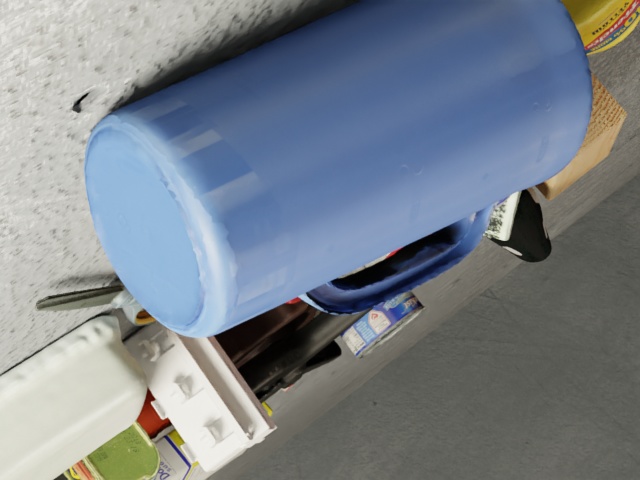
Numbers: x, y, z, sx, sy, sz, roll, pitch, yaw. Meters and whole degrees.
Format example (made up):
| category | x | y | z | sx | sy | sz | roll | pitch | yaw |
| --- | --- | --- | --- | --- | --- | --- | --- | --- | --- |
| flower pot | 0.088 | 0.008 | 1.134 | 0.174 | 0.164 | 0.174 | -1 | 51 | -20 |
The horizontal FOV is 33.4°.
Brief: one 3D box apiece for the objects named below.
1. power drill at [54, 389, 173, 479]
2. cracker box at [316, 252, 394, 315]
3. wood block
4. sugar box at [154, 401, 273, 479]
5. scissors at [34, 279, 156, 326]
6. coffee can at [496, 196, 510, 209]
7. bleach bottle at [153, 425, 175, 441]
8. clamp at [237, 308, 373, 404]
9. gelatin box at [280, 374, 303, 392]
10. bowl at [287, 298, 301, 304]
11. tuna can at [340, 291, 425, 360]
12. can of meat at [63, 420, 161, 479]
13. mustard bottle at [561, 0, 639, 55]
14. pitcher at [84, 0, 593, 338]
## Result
| category | x | y | z | sx | sy | sz | roll | pitch | yaw |
| --- | --- | --- | --- | --- | --- | --- | --- | --- | --- |
| power drill | -0.228 | 0.224 | 1.008 | 0.184 | 0.057 | 0.188 | -30 | 166 | -39 |
| cracker box | 0.079 | -0.008 | 1.035 | 0.163 | 0.072 | 0.214 | -29 | 166 | -40 |
| wood block | 0.243 | -0.113 | 1.095 | 0.090 | 0.091 | 0.206 | -39 | 169 | 5 |
| sugar box | -0.132 | 0.210 | 1.013 | 0.175 | 0.048 | 0.093 | -25 | 157 | -44 |
| scissors | -0.111 | 0.023 | 0.691 | 0.096 | 0.016 | 0.201 | -40 | 169 | -1 |
| coffee can | 0.110 | -0.086 | 0.742 | 0.102 | 0.103 | 0.140 | -36 | 168 | -16 |
| bleach bottle | -0.132 | 0.179 | 1.131 | 0.251 | 0.068 | 0.102 | -45 | 170 | 18 |
| clamp | -0.025 | 0.102 | 0.937 | 0.209 | 0.036 | 0.165 | -28 | 163 | -39 |
| gelatin box | -0.021 | 0.104 | 1.109 | 0.089 | 0.030 | 0.073 | -52 | -163 | 42 |
| bowl | -0.006 | 0.001 | 0.845 | 0.162 | 0.055 | 0.162 | -37 | 169 | -9 |
| tuna can | 0.062 | 0.081 | 1.065 | 0.086 | 0.034 | 0.086 | -36 | 170 | -8 |
| can of meat | -0.172 | 0.166 | 0.848 | 0.057 | 0.102 | 0.084 | -34 | 165 | -28 |
| mustard bottle | 0.204 | -0.178 | 0.796 | 0.096 | 0.058 | 0.191 | -44 | 168 | 18 |
| pitcher | 0.012 | -0.039 | 0.534 | 0.242 | 0.149 | 0.145 | -28 | 176 | -33 |
